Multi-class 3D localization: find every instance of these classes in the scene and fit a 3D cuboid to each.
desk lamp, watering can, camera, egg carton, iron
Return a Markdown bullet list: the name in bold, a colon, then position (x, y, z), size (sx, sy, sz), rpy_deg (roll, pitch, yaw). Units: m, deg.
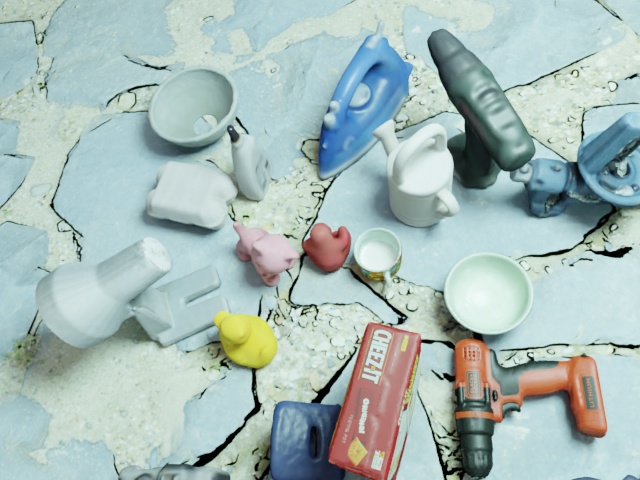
- **desk lamp**: position (-0.266, 0.079, 0.838), size (0.203, 0.214, 0.117), rpy_deg (-25, 64, -1)
- **watering can**: position (0.142, -0.107, 0.857), size (0.172, 0.194, 0.101), rpy_deg (28, 74, 20)
- **camera**: position (-0.201, 0.372, 0.759), size (0.143, 0.101, 0.137), rpy_deg (-4, 66, 8)
- **egg carton**: position (-0.218, -0.075, 0.977), size (0.150, 0.069, 0.107), rpy_deg (10, 69, 14)
- **iron**: position (0.057, -0.236, 0.959), size (0.118, 0.142, 0.258), rpy_deg (24, 73, 19)

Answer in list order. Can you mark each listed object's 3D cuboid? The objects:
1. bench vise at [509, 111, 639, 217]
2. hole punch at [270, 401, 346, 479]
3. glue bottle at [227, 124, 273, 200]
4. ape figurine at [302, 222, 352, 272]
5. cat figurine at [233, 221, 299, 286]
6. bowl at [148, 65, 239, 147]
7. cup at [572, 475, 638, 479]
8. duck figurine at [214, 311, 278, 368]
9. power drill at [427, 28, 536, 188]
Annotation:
- **bench vise**: position (0.383, -0.099, 0.796), size (0.207, 0.220, 0.121), rpy_deg (-18, 64, 2)
- **hole punch**: position (-0.013, 0.272, 0.775), size (0.101, 0.091, 0.108), rpy_deg (-2, 66, 9)
- **glue bottle**: position (-0.119, -0.135, 0.928), size (0.037, 0.173, 0.078), rpy_deg (10, 69, 15)
- **ape figurine**: position (0.008, 0.003, 0.889), size (0.077, 0.092, 0.076), rpy_deg (-3, 66, 9)
- **cat figurine**: position (-0.087, 0.014, 0.887), size (0.127, 0.118, 0.067), rpy_deg (39, 78, 23)
- **bowl**: position (-0.220, -0.231, 1.043), size (0.167, 0.075, 0.167), rpy_deg (-4, 66, 9)
- **cup**: position (0.327, 0.326, 0.688), size (0.118, 0.095, 0.091), rpy_deg (-39, 66, -8)
- **duck figurine**: position (-0.115, 0.142, 0.853), size (0.104, 0.086, 0.077), rpy_deg (33, 76, 22)
- **power drill**: position (0.230, -0.178, 0.865), size (0.075, 0.209, 0.229), rpy_deg (-30, 65, -3)
